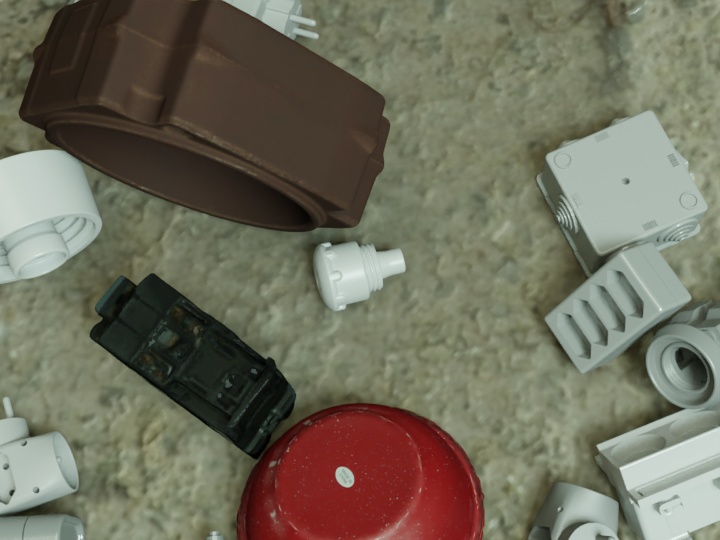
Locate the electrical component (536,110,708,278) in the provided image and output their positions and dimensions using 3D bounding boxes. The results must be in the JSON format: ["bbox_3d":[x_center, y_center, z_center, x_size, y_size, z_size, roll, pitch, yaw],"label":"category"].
[{"bbox_3d":[0.183,-0.054,0.753,0.100,0.048,0.099,-23,72,-3],"label":"electrical component"}]

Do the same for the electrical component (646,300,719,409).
[{"bbox_3d":[0.222,0.054,0.692,0.057,0.078,0.058,-26,99,-35],"label":"electrical component"}]

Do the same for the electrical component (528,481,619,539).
[{"bbox_3d":[0.137,0.175,0.669,0.043,0.079,0.077,23,75,-8],"label":"electrical component"}]

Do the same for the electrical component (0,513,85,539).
[{"bbox_3d":[-0.216,0.209,0.697,0.059,0.053,0.095,-4,72,3],"label":"electrical component"}]

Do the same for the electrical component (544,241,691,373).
[{"bbox_3d":[0.182,0.021,0.722,0.076,0.083,0.047,-16,67,-41],"label":"electrical component"}]

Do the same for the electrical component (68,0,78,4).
[{"bbox_3d":[-0.187,-0.179,0.811,0.057,0.078,0.058,33,77,35],"label":"electrical component"}]

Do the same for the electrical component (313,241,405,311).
[{"bbox_3d":[0.000,0.000,0.753,0.062,0.048,0.048,-14,72,-7],"label":"electrical component"}]

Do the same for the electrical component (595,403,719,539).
[{"bbox_3d":[0.223,0.123,0.683,0.121,0.078,0.063,-21,101,-3],"label":"electrical component"}]

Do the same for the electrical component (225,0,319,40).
[{"bbox_3d":[-0.068,-0.189,0.806,0.077,0.065,0.047,17,74,9],"label":"electrical component"}]

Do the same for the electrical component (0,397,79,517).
[{"bbox_3d":[-0.241,0.126,0.731,0.077,0.043,0.079,-20,72,-2],"label":"electrical component"}]

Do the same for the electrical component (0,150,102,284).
[{"bbox_3d":[-0.233,-0.029,0.749,0.108,0.108,0.060,-27,78,-4],"label":"electrical component"}]
